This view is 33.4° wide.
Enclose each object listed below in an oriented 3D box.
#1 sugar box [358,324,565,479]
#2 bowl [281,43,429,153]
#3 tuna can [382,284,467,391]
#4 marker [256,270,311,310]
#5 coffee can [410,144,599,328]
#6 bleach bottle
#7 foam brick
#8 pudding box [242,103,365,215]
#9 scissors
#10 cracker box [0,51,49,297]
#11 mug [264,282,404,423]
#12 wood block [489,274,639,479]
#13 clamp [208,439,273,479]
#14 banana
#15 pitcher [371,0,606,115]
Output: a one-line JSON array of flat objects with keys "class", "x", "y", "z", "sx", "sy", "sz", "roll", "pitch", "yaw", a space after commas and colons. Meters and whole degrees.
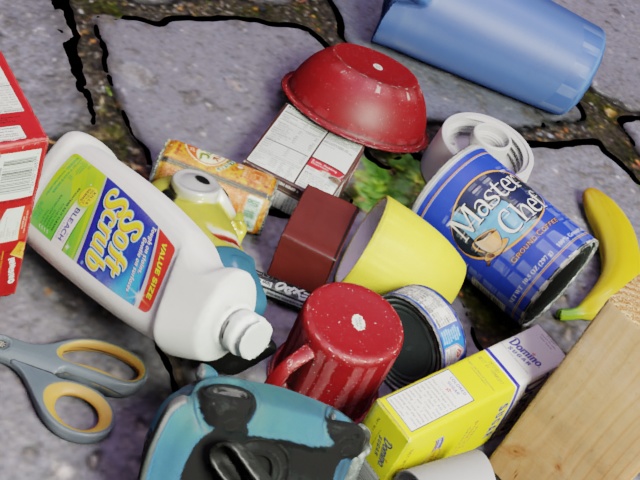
[{"class": "sugar box", "x": 0.104, "y": 0.131, "z": 0.809, "sx": 0.175, "sy": 0.093, "sz": 0.048, "roll": -17, "pitch": 56, "yaw": -34}, {"class": "bowl", "x": 0.045, "y": -0.151, "z": 1.065, "sx": 0.162, "sy": 0.055, "sz": 0.162, "roll": 19, "pitch": 28, "yaw": -11}, {"class": "tuna can", "x": 0.076, "y": 0.079, "z": 0.855, "sx": 0.033, "sy": 0.086, "sz": 0.086, "roll": -20, "pitch": 58, "yaw": -39}, {"class": "marker", "x": -0.022, "y": 0.047, "z": 0.894, "sx": 0.121, "sy": 0.020, "sz": 0.020, "roll": 22, "pitch": 43, "yaw": -1}, {"class": "coffee can", "x": 0.163, "y": -0.005, "z": 0.963, "sx": 0.140, "sy": 0.103, "sz": 0.102, "roll": 42, "pitch": 46, "yaw": 20}, {"class": "bleach bottle", "x": -0.123, "y": 0.010, "z": 0.776, "sx": 0.251, "sy": 0.068, "sz": 0.102, "roll": 30, "pitch": 83, "yaw": 38}, {"class": "foam brick", "x": -0.006, "y": 0.001, "z": 0.923, "sx": 0.051, "sy": 0.053, "sz": 0.078, "roll": 24, "pitch": 41, "yaw": 1}, {"class": "pudding box", "x": -0.017, "y": -0.071, "z": 1.002, "sx": 0.090, "sy": 0.039, "sz": 0.113, "roll": 26, "pitch": 40, "yaw": 4}, {"class": "scissors", "x": -0.225, "y": 0.094, "z": 0.764, "sx": 0.201, "sy": 0.016, "sz": 0.096, "roll": 11, "pitch": 44, "yaw": -13}, {"class": "cracker box", "x": -0.285, "y": -0.082, "z": 0.806, "sx": 0.071, "sy": 0.164, "sz": 0.214, "roll": -12, "pitch": 53, "yaw": -35}, {"class": "mug", "x": 0.005, "y": 0.090, "z": 0.817, "sx": 0.117, "sy": 0.082, "sz": 0.093, "roll": -19, "pitch": 57, "yaw": -36}, {"class": "wood block", "x": 0.219, "y": 0.120, "z": 0.786, "sx": 0.090, "sy": 0.206, "sz": 0.090, "roll": 42, "pitch": 46, "yaw": 20}, {"class": "clamp", "x": 0.004, "y": 0.234, "z": 0.648, "sx": 0.209, "sy": 0.036, "sz": 0.164, "roll": 36, "pitch": 40, "yaw": -25}, {"class": "banana", "x": 0.280, "y": 0.017, "z": 1.040, "sx": 0.069, "sy": 0.037, "sz": 0.197, "roll": 26, "pitch": 43, "yaw": 1}, {"class": "pitcher", "x": 0.188, "y": -0.238, "z": 1.201, "sx": 0.242, "sy": 0.145, "sz": 0.149, "roll": 25, "pitch": 55, "yaw": -4}]
